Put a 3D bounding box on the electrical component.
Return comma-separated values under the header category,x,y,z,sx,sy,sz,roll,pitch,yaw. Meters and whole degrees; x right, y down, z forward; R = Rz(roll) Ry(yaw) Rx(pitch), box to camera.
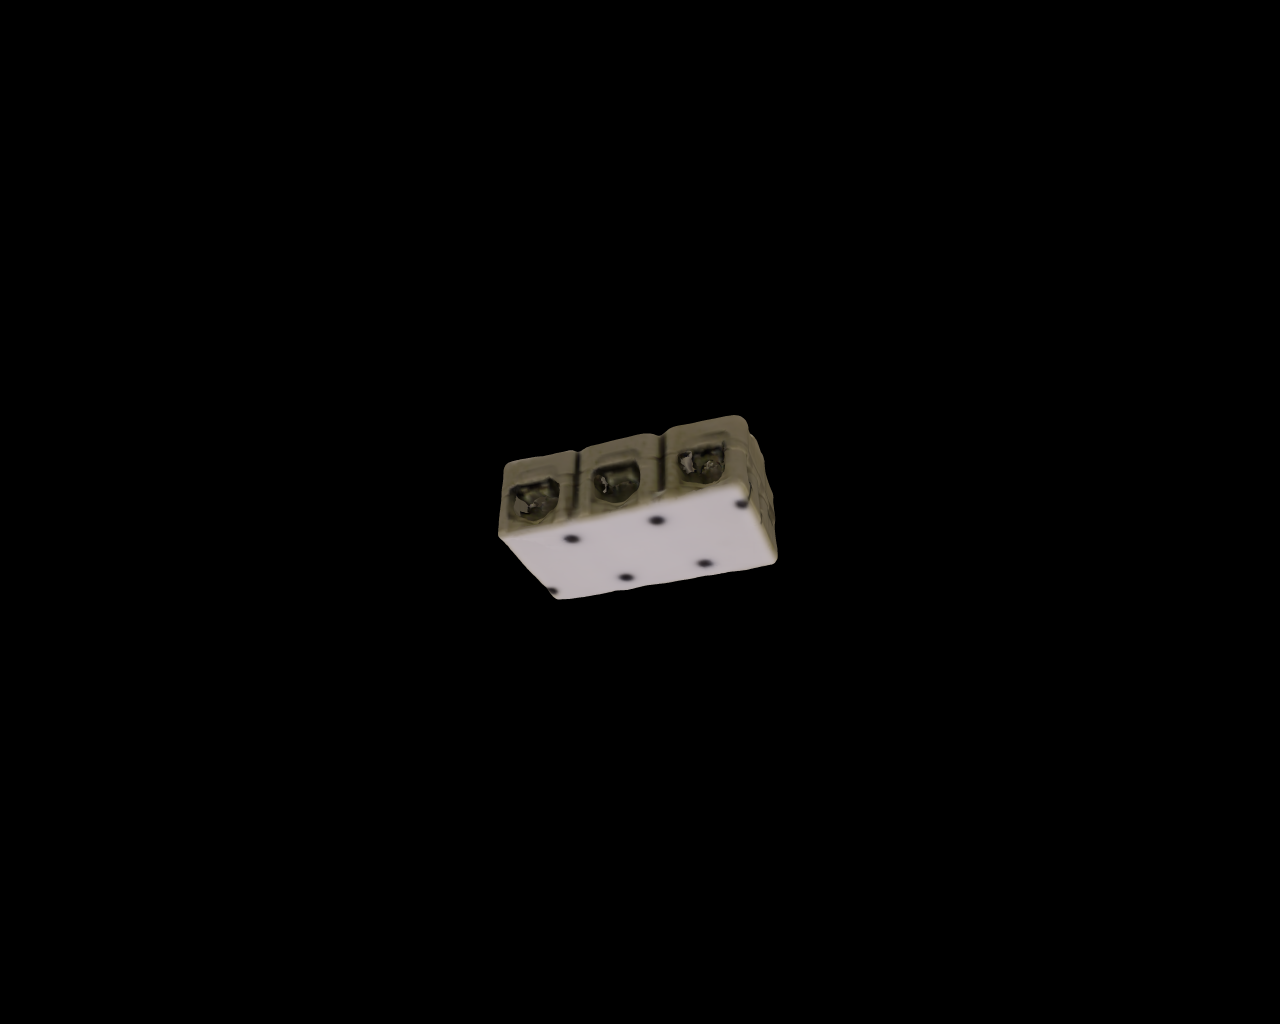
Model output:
category,x,y,z,sx,sy,sz,roll,pitch,yaw
electrical component,0.001,-0.003,0.650,0.150,0.062,0.089,-11,-35,16
